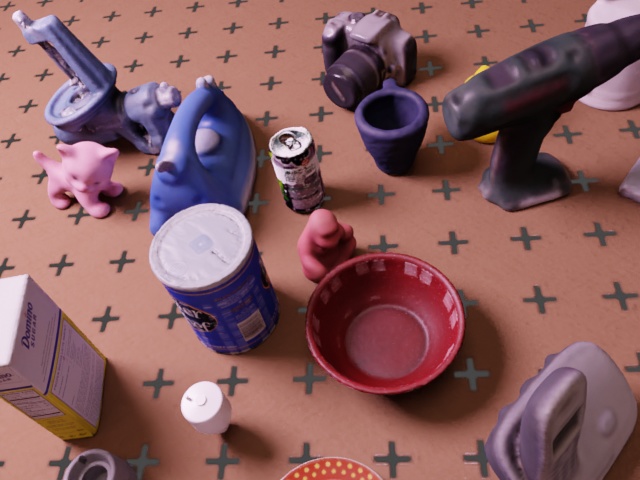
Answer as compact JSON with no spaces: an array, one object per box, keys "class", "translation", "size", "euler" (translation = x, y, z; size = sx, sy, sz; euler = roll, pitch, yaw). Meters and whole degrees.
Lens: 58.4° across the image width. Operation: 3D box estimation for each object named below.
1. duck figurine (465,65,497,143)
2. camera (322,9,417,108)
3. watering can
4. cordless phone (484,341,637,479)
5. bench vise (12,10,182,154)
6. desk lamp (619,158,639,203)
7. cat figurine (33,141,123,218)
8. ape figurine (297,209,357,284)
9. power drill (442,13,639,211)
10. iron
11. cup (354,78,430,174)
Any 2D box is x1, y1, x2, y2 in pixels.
[{"class":"duck figurine","translation":[0.220,-0.193,0.765],"size":[0.077,0.086,0.104],"euler":[-12,52,0]},{"class":"camera","translation":[0.052,-0.269,0.840],"size":[0.142,0.101,0.137],"euler":[28,62,27]},{"class":"watering can","translation":[0.394,-0.275,0.729],"size":[0.100,0.194,0.173],"euler":[31,64,28]},{"class":"cordless phone","translation":[0.204,0.135,0.459],"size":[0.094,0.185,0.148],"euler":[34,65,29]},{"class":"bench vise","translation":[-0.302,-0.224,0.790],"size":[0.207,0.220,0.121],"euler":[-12,52,0]},{"class":"desk lamp","translation":[0.444,-0.157,0.619],"size":[0.117,0.214,0.203],"euler":[31,64,28]},{"class":"cat figurine","translation":[-0.320,-0.093,0.760],"size":[0.127,0.118,0.067],"euler":[11,56,17]},{"class":"ape figurine","translation":[0.006,0.002,0.650],"size":[0.078,0.092,0.076],"euler":[-34,55,-15]},{"class":"power drill","translation":[0.249,-0.134,0.638],"size":[0.229,0.209,0.075],"euler":[-17,52,-3]},{"class":"iron","translation":[-0.153,-0.130,0.745],"size":[0.118,0.142,0.258],"euler":[1,54,10]},{"class":"cup","translation":[0.093,-0.142,0.742],"size":[0.091,0.095,0.117],"euler":[-4,53,7]}]
